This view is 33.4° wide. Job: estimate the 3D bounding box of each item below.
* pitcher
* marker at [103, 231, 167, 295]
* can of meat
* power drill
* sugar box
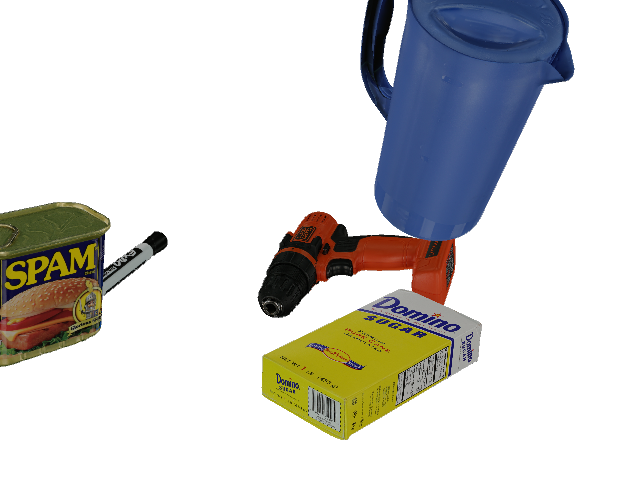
[{"bbox_3d":[0.112,-0.119,0.950,0.145,0.149,0.243,-2,-39,-13],"label":"pitcher"},{"bbox_3d":[-0.176,0.022,0.973,0.020,0.020,0.121,0,24,28],"label":"marker"},{"bbox_3d":[-0.193,0.028,0.713,0.058,0.084,0.101,25,29,38],"label":"can of meat"},{"bbox_3d":[0.041,0.029,1.121,0.188,0.057,0.184,6,31,16],"label":"power drill"},{"bbox_3d":[0.045,0.097,0.888,0.093,0.048,0.175,24,35,37],"label":"sugar box"}]
